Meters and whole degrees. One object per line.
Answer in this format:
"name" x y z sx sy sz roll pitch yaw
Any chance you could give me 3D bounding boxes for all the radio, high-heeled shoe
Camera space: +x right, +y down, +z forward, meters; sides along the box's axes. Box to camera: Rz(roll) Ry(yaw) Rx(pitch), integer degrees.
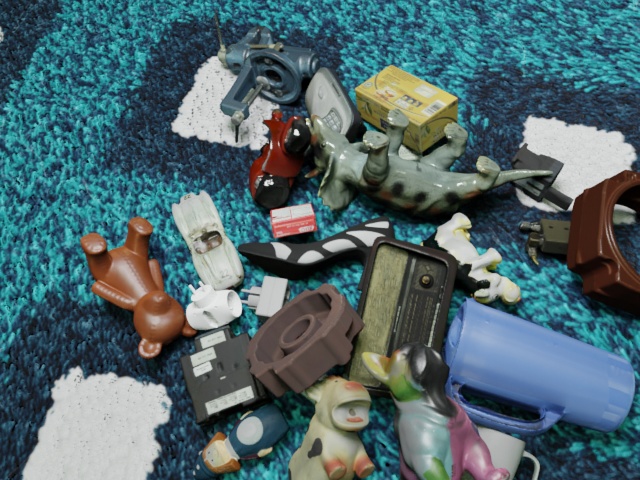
"radio" 0.121 0.120 0.799 0.131 0.073 0.229 12 83 9
"high-heeled shoe" -0.002 -0.003 0.892 0.249 0.086 0.145 16 65 6

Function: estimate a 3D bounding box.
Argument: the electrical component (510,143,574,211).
"electrical component" 0.379 -0.103 0.910 0.119 0.074 0.048 34 73 22

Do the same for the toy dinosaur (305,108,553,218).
"toy dinosaur" 0.156 -0.099 0.894 0.405 0.192 0.131 18 52 -4

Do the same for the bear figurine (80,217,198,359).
"bear figurine" -0.281 0.078 0.850 0.120 0.131 0.196 -24 55 -37

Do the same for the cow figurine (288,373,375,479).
"cow figurine" 0.015 0.266 0.720 0.085 0.194 0.127 6 31 -30

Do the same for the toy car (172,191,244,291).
"toy car" -0.192 0.000 0.917 0.073 0.056 0.202 -26 66 -8

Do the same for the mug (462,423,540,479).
"mug" 0.235 0.314 0.730 0.110 0.080 0.107 22 79 6

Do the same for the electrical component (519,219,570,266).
"electrical component" 0.383 0.005 0.879 0.102 0.045 0.078 3 37 3

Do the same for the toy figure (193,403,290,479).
"toy figure" -0.119 0.294 0.776 0.154 0.057 0.064 -31 29 -8

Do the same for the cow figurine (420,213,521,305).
"cow figurine" 0.237 0.047 0.855 0.098 0.068 0.167 -32 63 -4

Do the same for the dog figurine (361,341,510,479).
"dog figurine" 0.127 0.239 0.689 0.108 0.191 0.219 -8 49 -27

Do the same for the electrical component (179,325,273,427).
"electrical component" -0.146 0.201 0.819 0.115 0.058 0.134 -18 65 -6

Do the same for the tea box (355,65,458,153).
"tea box" 0.154 -0.239 0.972 0.098 0.068 0.170 -35 51 -16

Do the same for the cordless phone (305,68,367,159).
"cordless phone" -0.019 -0.214 1.000 0.184 0.088 0.147 -31 65 11

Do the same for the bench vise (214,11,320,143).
"bench vise" -0.127 -0.310 1.023 0.224 0.128 0.240 20 61 11

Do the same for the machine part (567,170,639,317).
"machine part" 0.492 0.008 0.816 0.201 0.087 0.201 20 67 -3

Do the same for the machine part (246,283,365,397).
"machine part" -0.024 0.139 0.757 0.179 0.179 0.056 -42 110 -14

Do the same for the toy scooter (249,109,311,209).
"toy scooter" -0.077 -0.153 0.936 0.075 0.183 0.135 7 40 -30
